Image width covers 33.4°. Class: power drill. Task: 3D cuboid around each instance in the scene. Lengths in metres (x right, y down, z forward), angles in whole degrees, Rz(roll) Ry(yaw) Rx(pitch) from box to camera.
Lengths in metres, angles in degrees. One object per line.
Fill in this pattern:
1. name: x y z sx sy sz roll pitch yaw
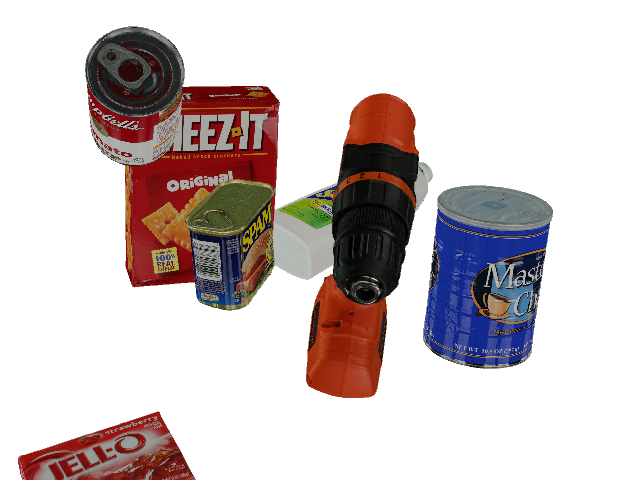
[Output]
1. power drill: 0.028 0.020 0.722 0.057 0.188 0.184 11 42 1

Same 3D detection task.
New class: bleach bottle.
1. bleach bottle: 0.042 -0.041 1.330 0.103 0.068 0.250 29 45 36

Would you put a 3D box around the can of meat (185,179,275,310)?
1. can of meat: -0.080 0.004 0.982 0.057 0.084 0.102 9 30 17

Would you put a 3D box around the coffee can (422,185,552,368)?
1. coffee can: 0.151 0.032 0.978 0.103 0.140 0.103 3 21 -1

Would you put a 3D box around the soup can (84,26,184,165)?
1. soup can: -0.136 -0.103 0.780 0.068 0.068 0.102 0 -16 -10

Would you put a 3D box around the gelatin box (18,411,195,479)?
1. gelatin box: -0.123 0.140 0.614 0.089 0.030 0.073 -15 27 -19

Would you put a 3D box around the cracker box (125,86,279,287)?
1. cracker box: -0.134 -0.060 1.190 0.164 0.214 0.072 -3 24 -17
